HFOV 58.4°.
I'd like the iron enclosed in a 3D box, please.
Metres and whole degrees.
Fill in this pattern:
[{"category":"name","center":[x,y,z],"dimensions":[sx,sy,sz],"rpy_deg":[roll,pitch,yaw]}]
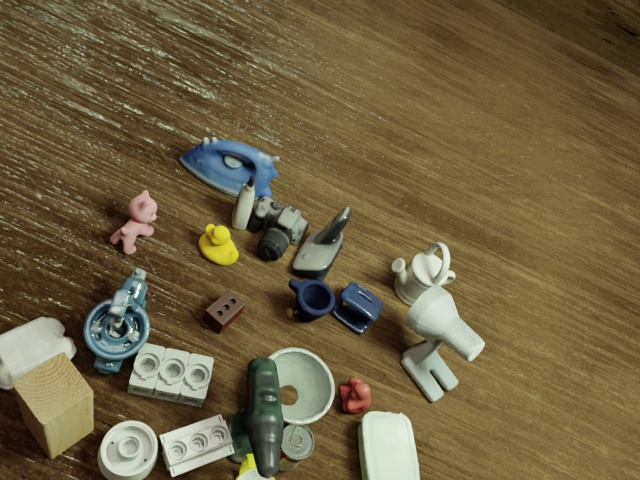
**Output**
[{"category":"iron","center":[-0.230,-0.206,1.478],"dimensions":[0.258,0.141,0.118],"rpy_deg":[19,52,-9]}]

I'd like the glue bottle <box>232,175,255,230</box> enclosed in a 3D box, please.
[{"category":"glue bottle","center":[-0.183,-0.101,1.402],"dimensions":[0.037,0.173,0.078],"rpy_deg":[7,54,-17]}]

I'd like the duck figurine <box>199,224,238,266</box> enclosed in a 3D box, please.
[{"category":"duck figurine","center":[-0.236,0.005,1.362],"dimensions":[0.104,0.086,0.078],"rpy_deg":[40,51,8]}]

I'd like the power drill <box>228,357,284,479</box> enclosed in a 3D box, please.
[{"category":"power drill","center":[-0.118,0.352,1.085],"dimensions":[0.076,0.208,0.229],"rpy_deg":[7,54,-17]}]

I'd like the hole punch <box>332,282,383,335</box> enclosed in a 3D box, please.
[{"category":"hole punch","center":[0.096,0.153,1.388],"dimensions":[0.108,0.091,0.101],"rpy_deg":[35,51,5]}]

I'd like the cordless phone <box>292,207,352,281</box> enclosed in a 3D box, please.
[{"category":"cordless phone","center":[0.013,0.005,1.399],"dimensions":[0.094,0.185,0.148],"rpy_deg":[27,51,-2]}]

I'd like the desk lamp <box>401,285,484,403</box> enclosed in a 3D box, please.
[{"category":"desk lamp","center":[0.275,0.235,1.325],"dimensions":[0.118,0.213,0.203],"rpy_deg":[-25,68,-34]}]

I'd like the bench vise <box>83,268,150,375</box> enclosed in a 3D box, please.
[{"category":"bench vise","center":[-0.395,0.132,1.120],"dimensions":[0.122,0.219,0.207],"rpy_deg":[2,56,-21]}]

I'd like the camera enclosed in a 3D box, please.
[{"category":"camera","center":[-0.114,-0.026,1.424],"dimensions":[0.143,0.100,0.137],"rpy_deg":[29,51,-1]}]

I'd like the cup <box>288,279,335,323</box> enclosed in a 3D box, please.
[{"category":"cup","center":[-0.033,0.146,1.339],"dimensions":[0.117,0.095,0.092],"rpy_deg":[34,51,3]}]

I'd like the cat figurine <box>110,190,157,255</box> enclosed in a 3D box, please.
[{"category":"cat figurine","center":[-0.417,-0.049,1.305],"dimensions":[0.067,0.117,0.128],"rpy_deg":[31,51,1]}]

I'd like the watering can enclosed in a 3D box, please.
[{"category":"watering can","center":[0.263,0.082,1.441],"dimensions":[0.173,0.194,0.100],"rpy_deg":[-13,62,-29]}]

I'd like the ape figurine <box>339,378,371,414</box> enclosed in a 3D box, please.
[{"category":"ape figurine","center":[0.082,0.338,1.252],"dimensions":[0.076,0.092,0.078],"rpy_deg":[36,51,5]}]

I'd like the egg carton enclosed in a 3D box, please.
[{"category":"egg carton","center":[-0.555,0.214,1.094],"dimensions":[0.151,0.069,0.107],"rpy_deg":[-28,70,-35]}]

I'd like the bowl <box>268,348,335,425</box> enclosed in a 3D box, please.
[{"category":"bowl","center":[-0.058,0.320,1.218],"dimensions":[0.168,0.074,0.167],"rpy_deg":[11,53,-15]}]
